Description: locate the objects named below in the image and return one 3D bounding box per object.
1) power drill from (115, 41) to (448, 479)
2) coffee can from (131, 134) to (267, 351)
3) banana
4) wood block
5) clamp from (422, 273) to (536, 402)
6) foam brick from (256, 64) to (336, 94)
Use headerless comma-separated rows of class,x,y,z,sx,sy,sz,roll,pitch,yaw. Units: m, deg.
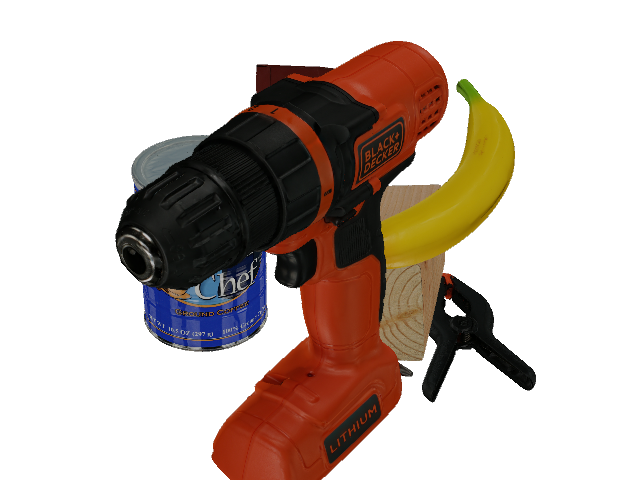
power drill,-0.011,0.023,0.462,0.057,0.188,0.184,26,41,29
coffee can,-0.093,0.002,0.845,0.103,0.140,0.103,1,32,-1
banana,0.089,-0.036,0.738,0.070,0.037,0.197,23,50,15
wood block,0.061,0.023,0.981,0.091,0.090,0.206,0,22,12
clamp,0.166,0.105,1.163,0.120,0.171,0.039,4,-44,-4
foam brick,-0.026,-0.162,1.154,0.078,0.051,0.053,-1,12,-18
